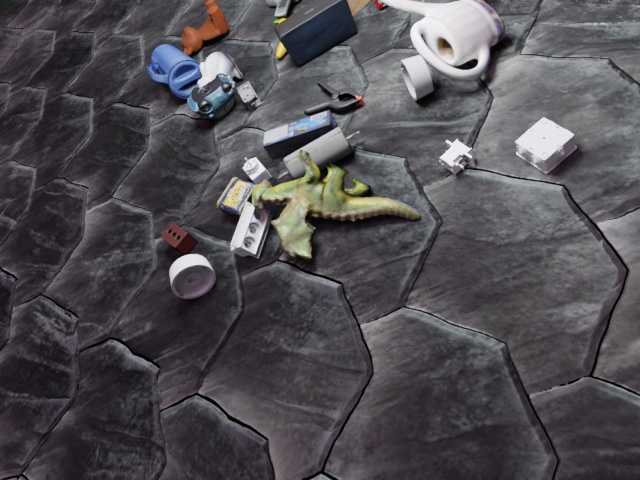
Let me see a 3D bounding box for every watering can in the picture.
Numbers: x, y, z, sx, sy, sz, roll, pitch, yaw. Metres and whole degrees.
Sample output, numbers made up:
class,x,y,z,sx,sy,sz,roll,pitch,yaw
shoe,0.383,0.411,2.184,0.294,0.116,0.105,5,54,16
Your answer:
class,x,y,z,sx,sy,sz,roll,pitch,yaw
watering can,0.317,-0.551,1.307,0.226,0.102,0.351,-31,74,-16

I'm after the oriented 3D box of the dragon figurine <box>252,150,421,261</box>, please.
class,x,y,z,sx,sy,sz,roll,pitch,yaw
dragon figurine,0.004,-0.061,1.212,0.414,0.121,0.243,30,86,24

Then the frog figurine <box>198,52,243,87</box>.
class,x,y,z,sx,sy,sz,roll,pitch,yaw
frog figurine,-0.349,-0.533,1.681,0.161,0.120,0.139,-39,70,-15
